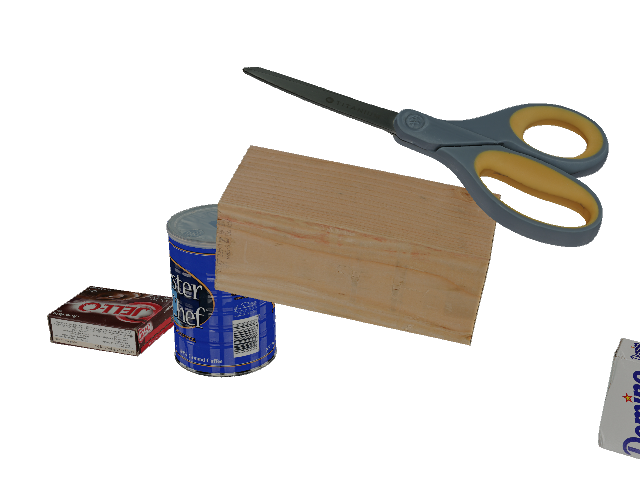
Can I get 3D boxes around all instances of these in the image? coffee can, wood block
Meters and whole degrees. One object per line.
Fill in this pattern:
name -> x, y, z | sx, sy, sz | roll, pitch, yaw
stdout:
coffee can -> -0.094, 0.047, 1.037 | 0.103, 0.140, 0.103 | 0, 22, 0
wood block -> 0.029, 0.002, 0.843 | 0.206, 0.090, 0.090 | 12, 37, 8

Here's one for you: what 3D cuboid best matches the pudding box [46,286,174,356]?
pudding box -> -0.230, 0.088, 1.182 | 0.114, 0.039, 0.090 | 4, 19, 19

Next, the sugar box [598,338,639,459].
sugar box -> 0.324, 0.149, 0.877 | 0.176, 0.093, 0.048 | 12, 24, 20

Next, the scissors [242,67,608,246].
scissors -> 0.066, -0.066, 0.565 | 0.202, 0.016, 0.096 | 34, 56, 18
